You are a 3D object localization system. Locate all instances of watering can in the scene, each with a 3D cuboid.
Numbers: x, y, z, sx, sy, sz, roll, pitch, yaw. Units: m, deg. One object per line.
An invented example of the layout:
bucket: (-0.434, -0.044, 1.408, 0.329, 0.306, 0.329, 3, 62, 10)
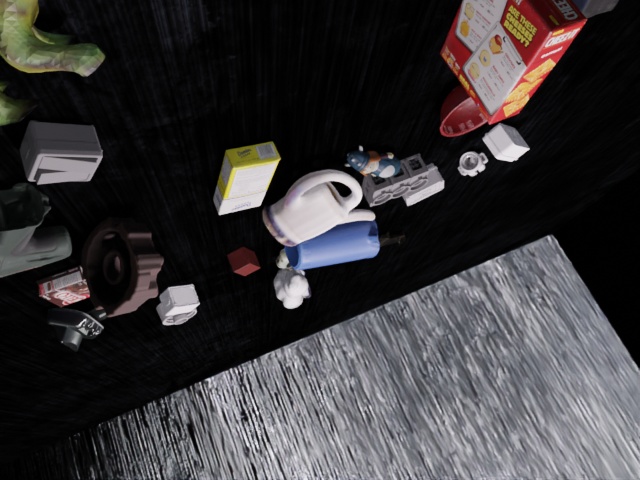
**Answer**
watering can: (0.004, -0.060, 1.189, 0.223, 0.106, 0.344, -28, 156, 12)

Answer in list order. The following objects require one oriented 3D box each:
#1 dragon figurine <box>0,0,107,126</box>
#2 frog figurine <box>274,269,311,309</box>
dragon figurine: (-0.349, -0.197, 0.427, 0.409, 0.125, 0.238, -29, 144, 5)
frog figurine: (-0.092, 0.145, 1.587, 0.122, 0.137, 0.160, 2, -176, 8)
